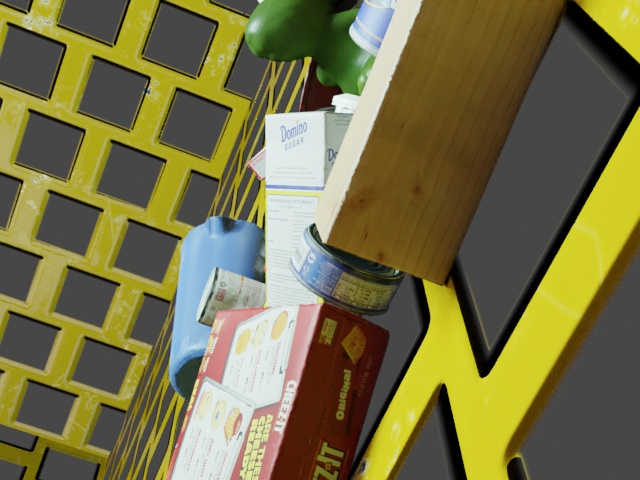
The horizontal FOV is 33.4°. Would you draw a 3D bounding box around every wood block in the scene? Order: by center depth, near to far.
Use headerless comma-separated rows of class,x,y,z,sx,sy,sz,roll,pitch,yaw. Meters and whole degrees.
wood block,0.076,-0.086,0.727,0.091,0.090,0.206,-112,43,-76

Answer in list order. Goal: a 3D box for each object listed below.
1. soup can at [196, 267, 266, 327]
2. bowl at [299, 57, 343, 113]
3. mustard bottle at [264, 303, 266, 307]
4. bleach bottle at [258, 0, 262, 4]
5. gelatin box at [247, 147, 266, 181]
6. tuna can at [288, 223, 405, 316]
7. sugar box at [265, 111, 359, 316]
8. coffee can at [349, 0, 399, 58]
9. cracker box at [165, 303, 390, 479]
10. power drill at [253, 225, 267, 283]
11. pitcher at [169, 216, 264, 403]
soup can,-0.082,0.078,1.211,0.068,0.102,0.068,-161,91,-80
bowl,0.023,-0.154,1.165,0.162,0.055,0.162,13,-90,-80
mustard bottle,-0.007,0.002,1.087,0.096,0.058,0.191,131,157,-61
bleach bottle,0.033,-0.328,1.075,0.251,0.102,0.068,-44,51,39
gelatin box,-0.036,-0.115,1.265,0.089,0.030,0.073,-36,9,41
tuna can,0.021,0.021,0.821,0.086,0.086,0.034,-95,29,-68
sugar box,-0.007,-0.021,0.914,0.094,0.048,0.176,8,96,54
coffee can,0.096,-0.200,0.806,0.103,0.102,0.140,-90,23,-64
cracker box,-0.040,0.140,0.854,0.214,0.072,0.164,-11,60,63
power drill,-0.032,-0.009,1.243,0.187,0.057,0.184,-105,36,-73
pitcher,-0.121,0.101,1.355,0.145,0.149,0.242,-46,25,30
